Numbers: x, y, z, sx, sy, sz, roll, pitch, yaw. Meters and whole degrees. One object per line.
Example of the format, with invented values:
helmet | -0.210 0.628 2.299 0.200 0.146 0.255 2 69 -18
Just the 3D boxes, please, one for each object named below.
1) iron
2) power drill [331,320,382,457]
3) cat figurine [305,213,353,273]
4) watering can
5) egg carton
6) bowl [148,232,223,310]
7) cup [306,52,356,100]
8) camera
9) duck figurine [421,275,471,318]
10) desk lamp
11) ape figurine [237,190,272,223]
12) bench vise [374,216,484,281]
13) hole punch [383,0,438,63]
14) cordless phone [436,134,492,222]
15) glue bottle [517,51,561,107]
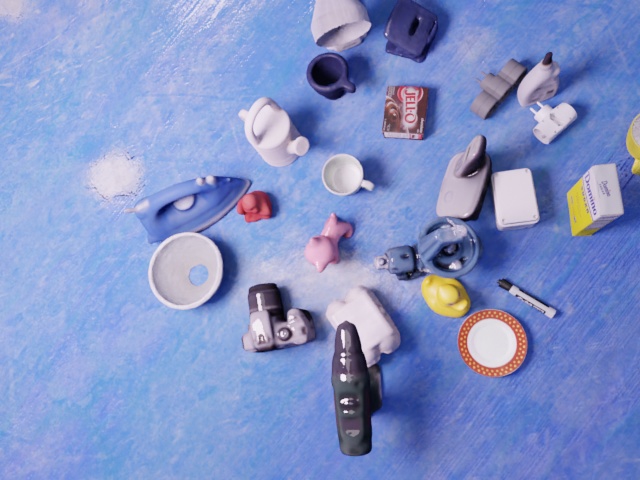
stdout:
iron | -0.286 -0.092 1.235 0.258 0.141 0.118 -25 74 5
power drill | 0.066 0.269 1.053 0.075 0.209 0.229 -6 77 11
cat figurine | 0.011 0.004 1.167 0.067 0.118 0.128 22 83 15
watering can | -0.098 -0.231 1.198 0.172 0.194 0.101 9 80 13
egg carton | 0.087 0.170 1.142 0.107 0.069 0.150 -36 74 2
bowl | -0.277 0.070 1.234 0.167 0.075 0.167 -2 78 11
cup | 0.034 -0.341 1.246 0.117 0.095 0.092 34 87 16
camera | -0.094 0.155 1.165 0.143 0.101 0.137 -13 76 9
duck figurine | 0.245 0.106 1.115 0.104 0.086 0.077 37 88 16
desk lamp | 0.033 -0.488 1.215 0.118 0.214 0.203 -18 75 8
ape figurine | -0.142 -0.075 1.228 0.077 0.092 0.076 28 85 16
bench vise | 0.208 0.028 1.069 0.207 0.220 0.121 -30 74 4
hole punch | 0.199 -0.457 1.239 0.101 0.091 0.109 23 84 15
cordless phone | 0.280 -0.118 1.103 0.094 0.185 0.148 13 81 14
glue bottle | 0.435 -0.320 1.120 0.078 0.173 0.037 -18 75 8
